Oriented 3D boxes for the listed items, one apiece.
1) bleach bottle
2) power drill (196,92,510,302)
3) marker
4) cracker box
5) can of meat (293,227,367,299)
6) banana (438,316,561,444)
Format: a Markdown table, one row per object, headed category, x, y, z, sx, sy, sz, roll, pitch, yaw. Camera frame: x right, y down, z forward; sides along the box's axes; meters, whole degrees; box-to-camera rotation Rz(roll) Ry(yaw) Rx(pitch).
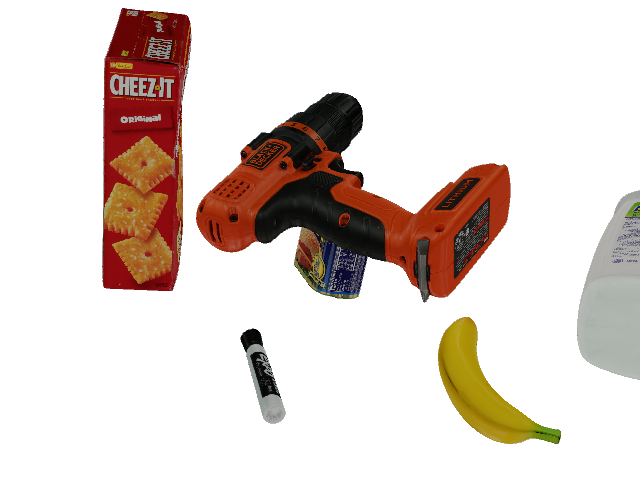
| category | x | y | z | sx | sy | sz | roll | pitch | yaw |
| --- | --- | --- | --- | --- | --- | --- | --- | --- | --- |
| bleach bottle | 0.238 | 0.012 | 0.710 | 0.103 | 0.068 | 0.250 | 9 | 22 | 20 |
| power drill | 0.033 | -0.037 | 0.749 | 0.188 | 0.057 | 0.184 | 16 | 44 | 29 |
| marker | -0.050 | 0.112 | 0.908 | 0.020 | 0.020 | 0.121 | 0 | 28 | -14 |
| cracker box | -0.157 | -0.085 | 0.972 | 0.072 | 0.214 | 0.164 | 3 | 26 | -7 |
| can of meat | 0.013 | 0.003 | 1.105 | 0.057 | 0.084 | 0.102 | 4 | 21 | -21 |
| banana | 0.145 | 0.130 | 0.982 | 0.069 | 0.037 | 0.198 | 7 | 27 | -22 |
